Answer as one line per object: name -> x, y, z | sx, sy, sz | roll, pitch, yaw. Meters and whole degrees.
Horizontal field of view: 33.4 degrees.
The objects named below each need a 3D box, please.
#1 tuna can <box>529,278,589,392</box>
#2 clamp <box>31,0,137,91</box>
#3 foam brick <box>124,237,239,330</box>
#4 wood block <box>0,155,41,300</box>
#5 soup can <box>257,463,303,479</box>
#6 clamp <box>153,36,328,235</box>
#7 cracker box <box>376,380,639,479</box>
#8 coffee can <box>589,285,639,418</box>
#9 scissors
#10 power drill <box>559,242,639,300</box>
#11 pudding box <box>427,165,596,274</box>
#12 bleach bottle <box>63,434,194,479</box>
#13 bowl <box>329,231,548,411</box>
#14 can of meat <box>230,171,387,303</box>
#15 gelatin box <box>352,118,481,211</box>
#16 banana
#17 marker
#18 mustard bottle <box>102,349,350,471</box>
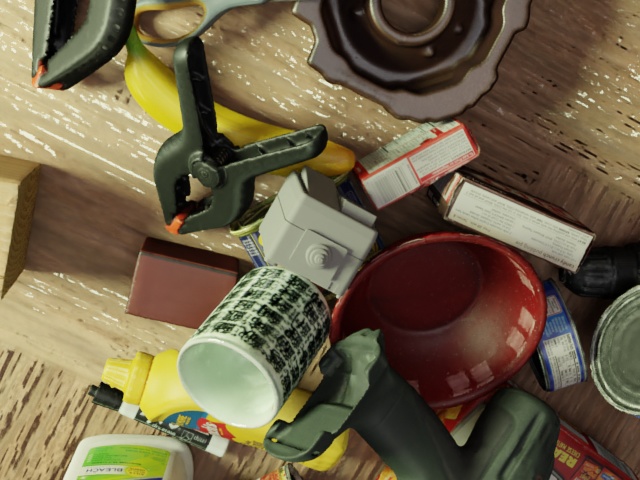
tuna can -> 0.179, 0.075, 0.840 | 0.034, 0.086, 0.086 | -18, 103, 2
clamp -> -0.158, -0.203, 0.757 | 0.165, 0.036, 0.210 | 51, 119, 26
foam brick -> -0.106, 0.035, 0.828 | 0.078, 0.053, 0.051 | 13, 101, -5
wood block -> -0.320, -0.029, 0.780 | 0.206, 0.090, 0.091 | 12, 102, -7
soup can -> -0.056, 0.234, 0.868 | 0.102, 0.068, 0.068 | -27, 103, 2
clamp -> -0.066, -0.056, 0.769 | 0.120, 0.039, 0.172 | 34, 139, 8
cracker box -> 0.132, 0.228, 0.878 | 0.164, 0.072, 0.214 | 36, 99, -9
coffee can -> 0.289, 0.101, 0.817 | 0.140, 0.103, 0.103 | 25, 101, -38
scissors -> -0.055, -0.196, 0.765 | 0.202, 0.016, 0.096 | -14, 92, 21
power drill -> 0.285, -0.038, 0.837 | 0.184, 0.057, 0.188 | 1, 105, -8
pudding box -> 0.143, -0.020, 0.813 | 0.113, 0.090, 0.039 | 20, 101, -8
bleach bottle -> -0.147, 0.217, 0.763 | 0.102, 0.251, 0.068 | 4, 102, -5
bowl -> 0.084, 0.050, 0.795 | 0.162, 0.055, 0.162 | -3, 123, -5
can of meat -> -0.006, 0.001, 0.826 | 0.102, 0.057, 0.084 | -29, 105, 2
gelatin box -> 0.071, -0.060, 0.808 | 0.089, 0.073, 0.030 | -29, 104, 2
banana -> -0.070, -0.088, 0.795 | 0.198, 0.070, 0.037 | 29, 64, -2
marker -> -0.131, 0.145, 0.868 | 0.121, 0.020, 0.020 | 25, 100, -9
mustard bottle -> -0.075, 0.127, 0.829 | 0.191, 0.096, 0.058 | 18, 72, -7
